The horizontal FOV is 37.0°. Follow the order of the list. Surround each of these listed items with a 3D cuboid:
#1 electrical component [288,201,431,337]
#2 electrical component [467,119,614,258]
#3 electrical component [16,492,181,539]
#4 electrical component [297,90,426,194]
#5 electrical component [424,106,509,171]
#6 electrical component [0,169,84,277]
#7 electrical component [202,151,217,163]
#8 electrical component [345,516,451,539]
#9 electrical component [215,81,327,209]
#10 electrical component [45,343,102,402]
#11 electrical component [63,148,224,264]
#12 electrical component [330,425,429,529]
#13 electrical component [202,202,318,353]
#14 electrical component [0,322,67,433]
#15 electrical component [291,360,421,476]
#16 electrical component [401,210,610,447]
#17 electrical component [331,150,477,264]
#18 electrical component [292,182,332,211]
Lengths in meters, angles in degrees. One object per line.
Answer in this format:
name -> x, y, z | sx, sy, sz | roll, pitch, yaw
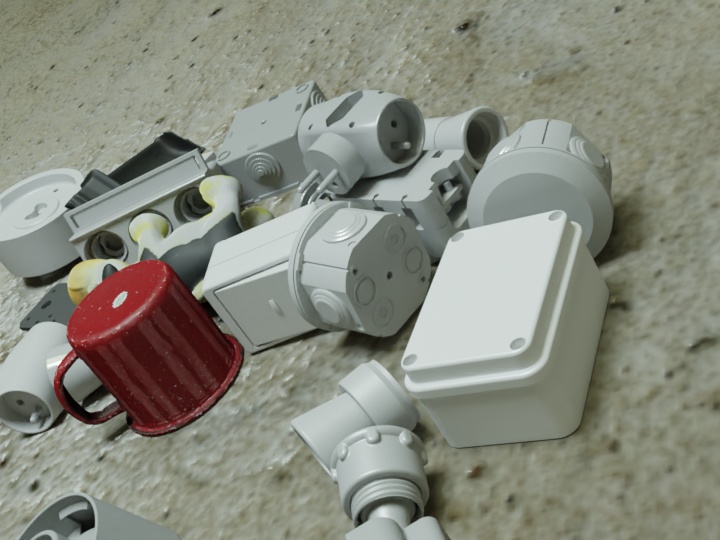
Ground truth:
electrical component -> 0.000, 0.000, 0.649 | 0.051, 0.080, 0.080 | 10, 51, 44
electrical component -> 0.104, -0.041, 0.610 | 0.080, 0.080, 0.051 | -16, 28, 27
electrical component -> -0.152, 0.171, 0.581 | 0.099, 0.064, 0.099 | -32, 36, 26
electrical component -> -0.010, -0.075, 0.688 | 0.077, 0.043, 0.079 | 5, 48, 48
electrical component -> 0.067, -0.091, 0.758 | 0.044, 0.044, 0.065 | -47, 28, -24
electrical component -> -0.292, -0.038, 1.001 | 0.108, 0.060, 0.108 | -15, 36, 11
electrical component -> -0.147, -0.069, 0.928 | 0.066, 0.048, 0.055 | -11, 29, 34
electrical component -> 0.010, 0.146, 0.445 | 0.078, 0.058, 0.057 | -32, 27, 2
electrical component -> -0.069, -0.107, 0.906 | 0.100, 0.048, 0.099 | -18, 36, 27
electrical component -> -0.190, 0.065, 0.770 | 0.055, 0.045, 0.045 | -25, 30, 13
electrical component -> -0.163, -0.040, 0.866 | 0.121, 0.078, 0.063 | -24, 17, 10
electrical component -> 0.012, 0.109, 0.512 | 0.048, 0.048, 0.062 | -27, 37, 12
electrical component -> -0.058, 0.010, 0.705 | 0.096, 0.061, 0.061 | -22, 31, 20
electrical component -> -0.253, 0.085, 0.803 | 0.079, 0.043, 0.077 | -22, 31, 19
electrical component -> -0.002, 0.080, 0.566 | 0.055, 0.045, 0.045 | -39, 30, -10
electrical component -> 0.076, 0.029, 0.554 | 0.078, 0.057, 0.113 | -12, 36, 33
electrical component -> 0.036, -0.040, 0.696 | 0.089, 0.055, 0.050 | 6, 48, 48
electrical component -> -0.015, -0.039, 0.755 | 0.055, 0.048, 0.066 | 14, 53, 43
